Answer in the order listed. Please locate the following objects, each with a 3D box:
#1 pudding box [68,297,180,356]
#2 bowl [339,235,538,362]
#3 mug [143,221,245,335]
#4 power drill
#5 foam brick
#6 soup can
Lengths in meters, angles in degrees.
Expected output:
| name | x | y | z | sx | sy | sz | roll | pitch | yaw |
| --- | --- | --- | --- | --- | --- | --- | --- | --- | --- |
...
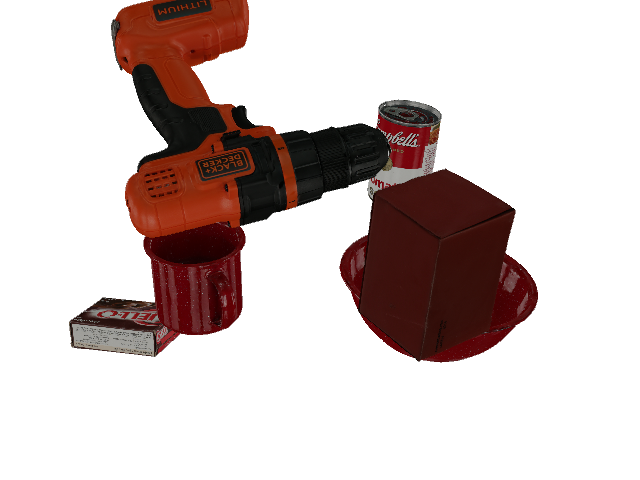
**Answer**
| name | x | y | z | sx | sy | sz | roll | pitch | yaw |
| --- | --- | --- | --- | --- | --- | --- | --- | --- | --- |
| pudding box | -0.231 | 0.103 | 1.281 | 0.114 | 0.039 | 0.090 | 3 | 15 | 15 |
| bowl | 0.093 | 0.051 | 0.873 | 0.162 | 0.055 | 0.162 | 5 | 28 | -3 |
| mug | -0.107 | 0.039 | 0.979 | 0.093 | 0.081 | 0.117 | -18 | 35 | -28 |
| power drill | -0.062 | -0.097 | 0.757 | 0.184 | 0.188 | 0.057 | -14 | -33 | -13 |
| foam brick | 0.058 | 0.012 | 0.546 | 0.052 | 0.078 | 0.051 | -19 | 41 | -33 |
| soup can | 0.089 | -0.093 | 1.155 | 0.068 | 0.102 | 0.068 | 5 | 29 | -3 |
